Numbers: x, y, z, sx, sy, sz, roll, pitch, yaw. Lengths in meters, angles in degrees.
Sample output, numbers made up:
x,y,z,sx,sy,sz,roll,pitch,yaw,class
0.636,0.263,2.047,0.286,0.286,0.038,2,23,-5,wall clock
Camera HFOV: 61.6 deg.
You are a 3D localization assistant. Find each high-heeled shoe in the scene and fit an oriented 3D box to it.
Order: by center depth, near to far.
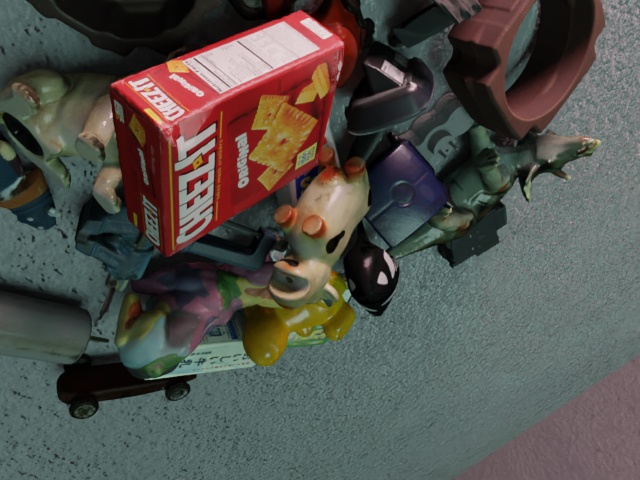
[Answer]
x,y,z,sx,sy,sz,roll,pitch,yaw,class
0.081,0.081,0.786,0.086,0.145,0.248,-13,136,8,high-heeled shoe

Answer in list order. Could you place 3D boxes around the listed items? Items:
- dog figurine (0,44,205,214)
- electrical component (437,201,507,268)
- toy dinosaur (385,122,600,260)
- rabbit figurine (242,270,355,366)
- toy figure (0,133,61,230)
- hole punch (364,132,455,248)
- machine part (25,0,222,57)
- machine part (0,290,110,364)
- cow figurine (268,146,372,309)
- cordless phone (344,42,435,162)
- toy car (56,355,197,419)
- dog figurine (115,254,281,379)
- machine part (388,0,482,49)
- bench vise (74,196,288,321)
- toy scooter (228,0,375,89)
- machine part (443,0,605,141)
x,y,z,sx,sy,sz,roll,pitch,yaw,class
-0.200,-0.144,0.539,0.190,0.172,0.121,-55,178,-32,dog figurine
0.279,-0.022,0.990,0.134,0.058,0.114,-33,142,-1,electrical component
0.235,-0.067,0.877,0.405,0.131,0.192,-39,140,17,toy dinosaur
-0.056,0.109,0.820,0.173,0.163,0.121,-45,146,-21,rabbit figurine
-0.320,-0.066,0.545,0.058,0.064,0.154,-64,153,-24,toy figure
0.108,-0.065,0.752,0.116,0.142,0.092,-38,-174,25,hole punch
-0.164,-0.235,0.435,0.179,0.056,0.179,-2,148,-1,machine part
-0.378,0.104,0.661,0.243,0.079,0.079,24,114,-45,machine part
-0.001,-0.002,0.665,0.195,0.086,0.127,-59,146,-20,cow figurine
0.063,-0.137,0.670,0.089,0.147,0.184,26,125,-4,cordless phone
-0.291,0.214,0.819,0.202,0.089,0.053,0,129,-35,toy car
-0.143,0.088,0.722,0.219,0.192,0.108,-7,130,1,dog figurine
0.131,-0.253,0.614,0.084,0.139,0.039,-25,103,-6,machine part
-0.157,-0.010,0.650,0.240,0.129,0.223,20,103,-27,bench vise
0.001,-0.244,0.565,0.135,0.075,0.183,-37,138,14,toy scooter
0.266,-0.251,0.701,0.201,0.087,0.201,32,94,-45,machine part
